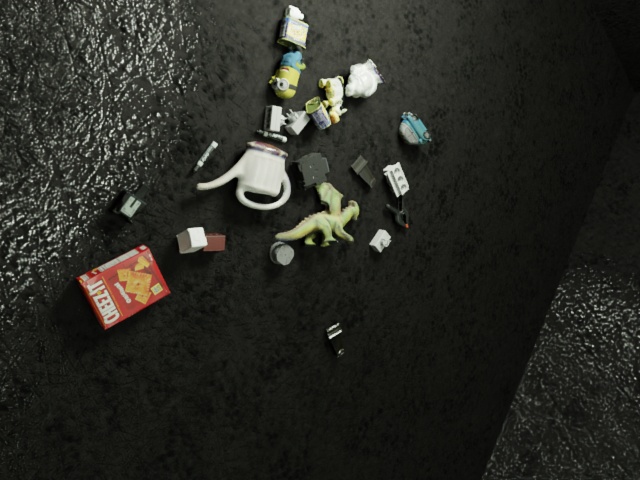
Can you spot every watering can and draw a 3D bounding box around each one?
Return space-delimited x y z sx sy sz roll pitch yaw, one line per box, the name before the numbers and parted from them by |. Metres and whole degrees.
watering can | -0.232 -0.223 1.715 0.346 0.104 0.225 12 89 -39

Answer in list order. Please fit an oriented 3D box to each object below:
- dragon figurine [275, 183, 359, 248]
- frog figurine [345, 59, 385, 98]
dragon figurine | 0.006 -0.098 1.945 0.409 0.121 0.245 7 76 -40
frog figurine | 0.148 -0.593 1.954 0.161 0.124 0.134 -44 137 -11
